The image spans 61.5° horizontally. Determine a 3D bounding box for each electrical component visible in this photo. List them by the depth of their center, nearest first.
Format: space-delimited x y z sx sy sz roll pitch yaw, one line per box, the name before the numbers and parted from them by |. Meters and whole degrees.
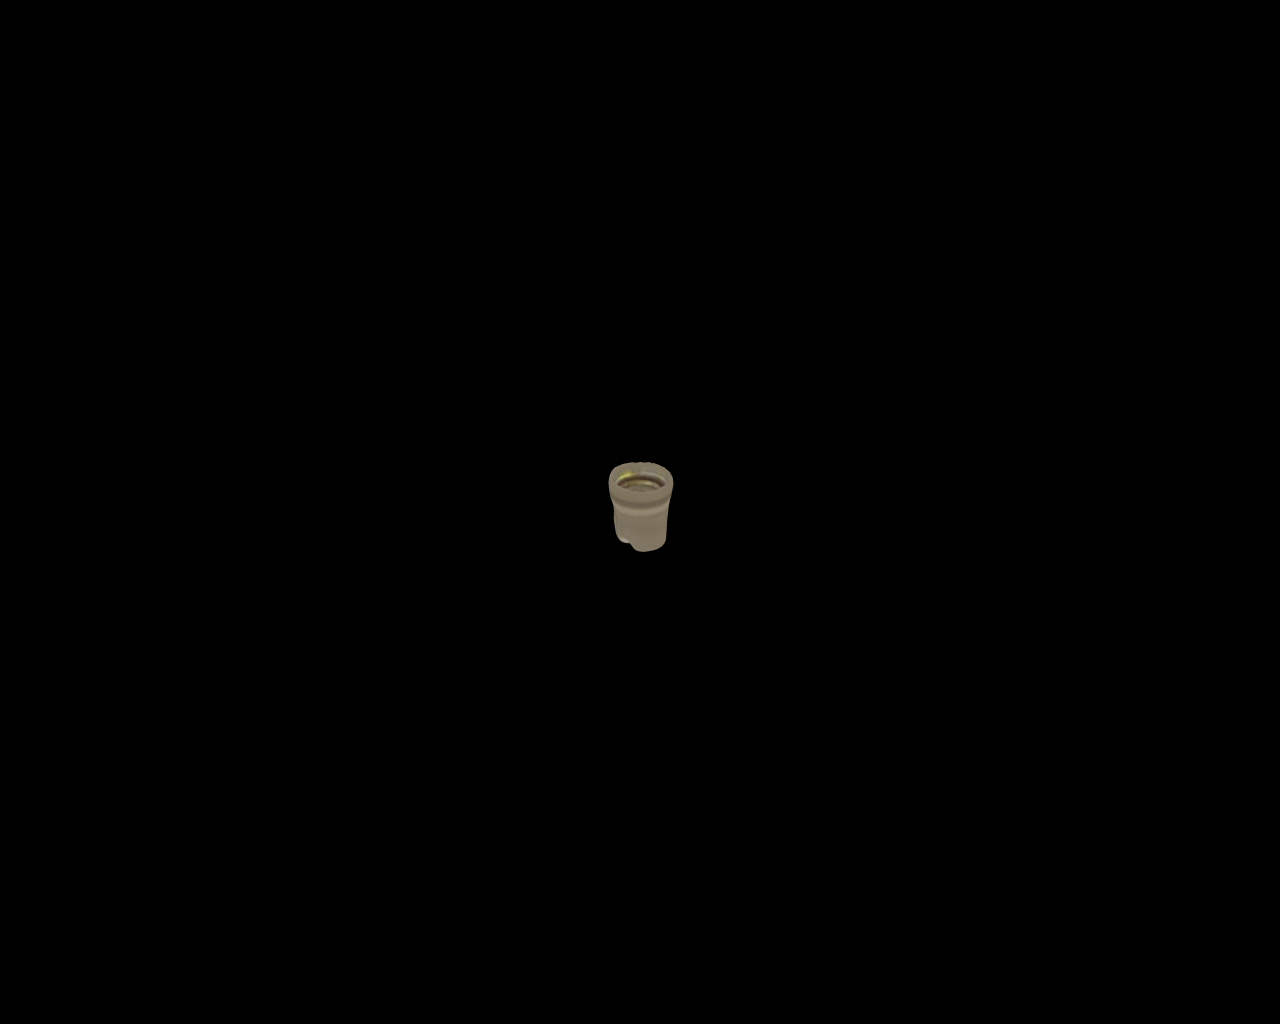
electrical component | 0.001 -0.003 0.650 0.040 0.046 0.040 0 31 0
